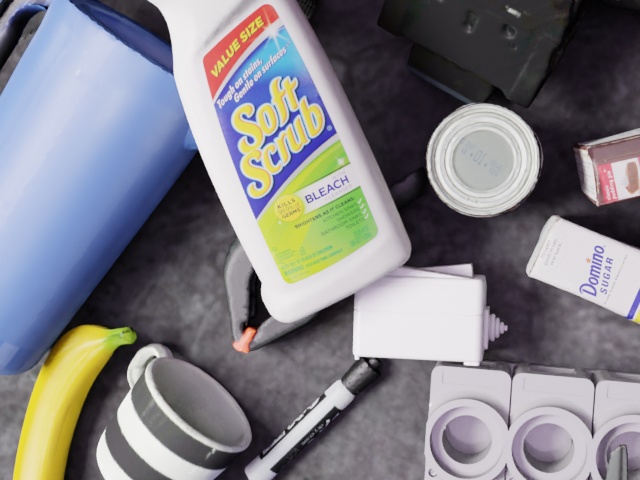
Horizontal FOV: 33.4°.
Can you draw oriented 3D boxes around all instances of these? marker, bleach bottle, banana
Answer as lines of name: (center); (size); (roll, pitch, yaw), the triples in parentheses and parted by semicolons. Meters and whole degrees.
marker: (-0.004, 0.122, 0.727); (0.121, 0.020, 0.020); (-45, 83, 9)
bleach bottle: (-0.039, -0.080, 0.621); (0.102, 0.068, 0.251); (-27, 112, 2)
banana: (-0.184, 0.136, 0.742); (0.037, 0.070, 0.198); (14, 103, -33)

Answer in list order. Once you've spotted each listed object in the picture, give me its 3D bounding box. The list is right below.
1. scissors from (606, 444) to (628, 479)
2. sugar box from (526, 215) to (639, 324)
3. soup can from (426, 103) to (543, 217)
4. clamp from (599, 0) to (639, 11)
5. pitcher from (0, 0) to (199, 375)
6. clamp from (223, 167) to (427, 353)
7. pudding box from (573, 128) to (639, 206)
scissors: (0.158, 0.212, 0.664); (0.096, 0.016, 0.202); (-8, 113, 23)
sugar box: (0.214, 0.036, 0.646); (0.176, 0.093, 0.048); (26, 94, 9)
soup can: (0.102, -0.047, 0.661); (0.068, 0.102, 0.068); (0, 92, 10)
clamp: (0.167, -0.196, 0.664); (0.210, 0.036, 0.165); (42, 101, 21)
pitcher: (-0.182, -0.041, 0.708); (0.144, 0.149, 0.243); (29, 102, -32)
clamp: (-0.005, 0.001, 0.716); (0.120, 0.039, 0.171); (19, 98, 15)
pudding box: (0.202, -0.050, 0.637); (0.090, 0.113, 0.039); (-14, 92, 11)
